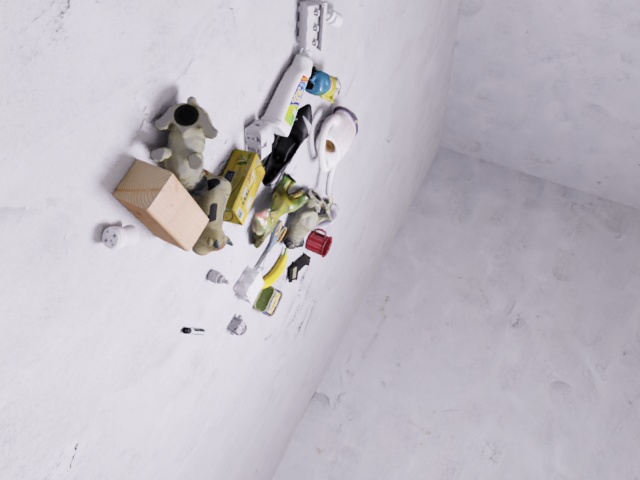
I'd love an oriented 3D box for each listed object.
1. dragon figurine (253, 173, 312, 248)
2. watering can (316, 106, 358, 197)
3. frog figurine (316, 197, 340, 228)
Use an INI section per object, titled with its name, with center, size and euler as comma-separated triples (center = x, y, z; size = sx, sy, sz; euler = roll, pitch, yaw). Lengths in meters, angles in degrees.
[dragon figurine]
center = -0.137, -0.081, 1.613
size = 0.242, 0.122, 0.410
euler = -50, 177, 3
[watering can]
center = 0.053, -0.324, 1.829
size = 0.229, 0.104, 0.340
euler = -60, 160, -28
[frog figurine]
center = 0.006, -0.098, 1.945
size = 0.137, 0.124, 0.158
euler = -33, 167, -2
